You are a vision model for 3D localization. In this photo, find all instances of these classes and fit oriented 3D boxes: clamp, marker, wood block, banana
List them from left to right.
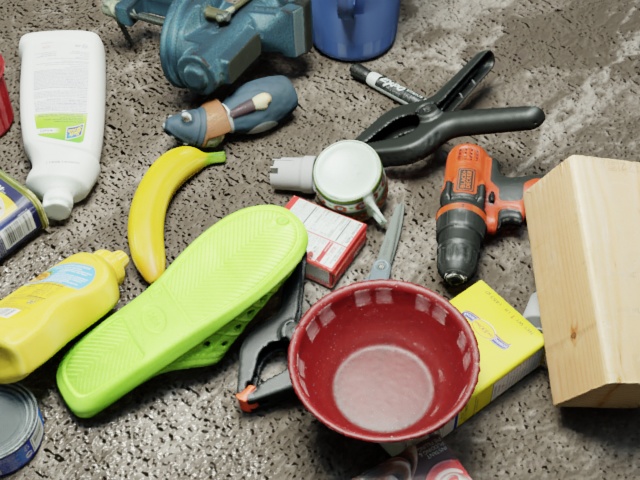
[{"bbox_3d":[-0.163,-0.037,1.115,0.070,0.037,0.197,12,51,12],"label":"banana"},{"bbox_3d":[-0.010,0.091,0.987,0.120,0.039,0.171,18,64,27],"label":"clamp"},{"bbox_3d":[0.083,-0.175,1.241,0.121,0.020,0.020,33,57,25],"label":"marker"},{"bbox_3d":[0.129,-0.125,1.147,0.210,0.036,0.165,-28,34,-3],"label":"clamp"},{"bbox_3d":[0.253,0.039,0.953,0.090,0.091,0.206,4,68,-20],"label":"wood block"}]

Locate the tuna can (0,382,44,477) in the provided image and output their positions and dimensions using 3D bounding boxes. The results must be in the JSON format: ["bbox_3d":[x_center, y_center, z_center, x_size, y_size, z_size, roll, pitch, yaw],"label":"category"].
[{"bbox_3d":[-0.289,0.167,0.944,0.086,0.034,0.086,-1,49,1],"label":"tuna can"}]

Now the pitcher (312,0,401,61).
[{"bbox_3d":[0.038,-0.321,1.220,0.149,0.243,0.145,-32,56,-24],"label":"pitcher"}]

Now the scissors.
[{"bbox_3d":[0.042,0.036,1.062,0.096,0.016,0.201,-2,47,2],"label":"scissors"}]

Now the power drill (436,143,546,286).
[{"bbox_3d":[0.212,-0.021,1.080,0.188,0.057,0.184,7,50,7],"label":"power drill"}]

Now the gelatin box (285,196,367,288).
[{"bbox_3d":[-0.007,0.001,1.084,0.089,0.030,0.073,23,52,19],"label":"gelatin box"}]

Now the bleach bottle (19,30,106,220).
[{"bbox_3d":[-0.290,-0.126,1.179,0.102,0.068,0.251,-4,51,-2],"label":"bleach bottle"}]

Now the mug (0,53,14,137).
[{"bbox_3d":[-0.403,-0.161,1.197,0.117,0.081,0.093,5,49,4],"label":"mug"}]

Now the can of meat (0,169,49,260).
[{"bbox_3d":[-0.345,-0.025,1.095,0.102,0.057,0.083,32,58,25],"label":"can of meat"}]

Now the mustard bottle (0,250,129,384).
[{"bbox_3d":[-0.246,0.060,1.000,0.096,0.058,0.191,-1,26,35],"label":"mustard bottle"}]

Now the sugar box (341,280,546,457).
[{"bbox_3d":[0.112,0.118,0.971,0.176,0.048,0.093,-31,56,-24],"label":"sugar box"}]

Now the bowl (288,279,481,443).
[{"bbox_3d":[0.054,0.113,0.913,0.162,0.055,0.162,-2,51,2],"label":"bowl"}]

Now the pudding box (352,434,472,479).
[{"bbox_3d":[0.077,0.225,0.880,0.113,0.039,0.090,-25,58,-18],"label":"pudding box"}]
